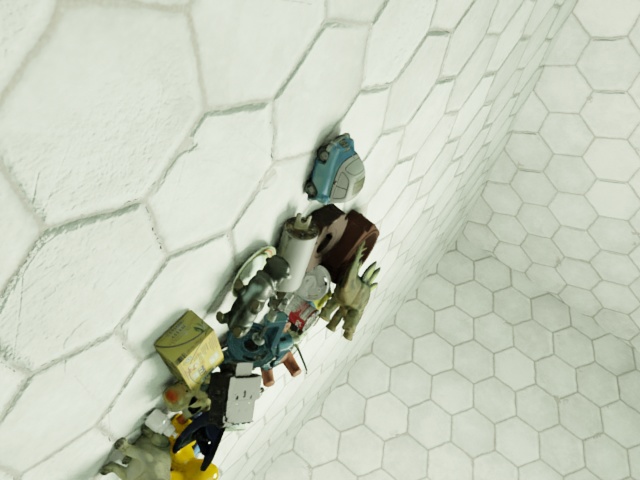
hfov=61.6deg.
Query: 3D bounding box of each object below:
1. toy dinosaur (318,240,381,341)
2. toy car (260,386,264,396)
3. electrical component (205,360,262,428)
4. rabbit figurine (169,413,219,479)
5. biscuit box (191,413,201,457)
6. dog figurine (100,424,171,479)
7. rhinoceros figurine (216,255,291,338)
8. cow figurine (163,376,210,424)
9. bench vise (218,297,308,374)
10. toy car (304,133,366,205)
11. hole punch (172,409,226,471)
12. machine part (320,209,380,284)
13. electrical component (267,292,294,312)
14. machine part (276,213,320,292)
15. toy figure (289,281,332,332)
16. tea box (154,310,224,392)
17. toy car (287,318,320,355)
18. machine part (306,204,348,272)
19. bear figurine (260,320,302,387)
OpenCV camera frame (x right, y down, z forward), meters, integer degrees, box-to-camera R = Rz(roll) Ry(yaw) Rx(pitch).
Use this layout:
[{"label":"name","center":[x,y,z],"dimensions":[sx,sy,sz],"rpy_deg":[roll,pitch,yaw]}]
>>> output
[{"label":"toy dinosaur","center":[0.082,0.140,1.409],"dimensions":[0.198,0.105,0.471],"rpy_deg":[-63,170,-18]},{"label":"toy car","center":[-0.220,0.398,1.422],"dimensions":[0.053,0.089,0.202],"rpy_deg":[-59,163,3]},{"label":"electrical component","center":[-0.182,0.324,1.146],"dimensions":[0.114,0.058,0.134],"rpy_deg":[18,77,-59]},{"label":"rabbit figurine","center":[-0.321,0.521,1.263],"dimensions":[0.162,0.173,0.121],"rpy_deg":[-39,161,-49]},{"label":"biscuit box","center":[-0.345,0.538,1.409],"dimensions":[0.202,0.063,0.059],"rpy_deg":[-59,161,13]},{"label":"dog figurine","center":[-0.339,0.497,1.144],"dimensions":[0.172,0.191,0.121],"rpy_deg":[-25,147,-59]},{"label":"rhinoceros figurine","center":[-0.129,0.116,1.097],"dimensions":[0.190,0.073,0.112],"rpy_deg":[-55,160,9]},{"label":"cow figurine","center":[-0.275,0.337,1.186],"dimensions":[0.127,0.086,0.194],"rpy_deg":[-50,160,7]},{"label":"bench vise","center":[-0.123,0.233,1.255],"dimensions":[0.223,0.129,0.240],"rpy_deg":[0,140,-27]},{"label":"toy car","center":[0.043,-0.132,1.099],"dimensions":[0.109,0.103,0.161],"rpy_deg":[-38,158,-43]},{"label":"hole punch","center":[-0.264,0.435,1.204],"dimensions":[0.142,0.092,0.116],"rpy_deg":[-63,-179,45]},{"label":"machine part","center":[0.077,0.027,1.499],"dimensions":[0.201,0.087,0.201],"rpy_deg":[-52,162,-1]},{"label":"electrical component","center":[-0.087,0.130,1.310],"dimensions":[0.045,0.078,0.102],"rpy_deg":[25,97,-35]},{"label":"machine part","center":[-0.059,0.034,1.183],"dimensions":[0.079,0.079,0.243],"rpy_deg":[-36,153,-44]},{"label":"toy figure","center":[-0.036,0.179,1.503],"dimensions":[0.180,0.082,0.089],"rpy_deg":[-50,-178,-34]},{"label":"tea box","center":[-0.252,0.220,1.053],"dimensions":[0.098,0.068,0.169],"rpy_deg":[-45,159,-27]},{"label":"toy car","center":[-0.072,0.265,1.575],"dimensions":[0.201,0.074,0.056],"rpy_deg":[-54,165,-1]},{"label":"machine part","center":[-0.003,-0.004,1.292],"dimensions":[0.179,0.056,0.179],"rpy_deg":[-47,162,-21]},{"label":"bear figurine","center":[-0.117,0.301,1.447],"dimensions":[0.120,0.132,0.195],"rpy_deg":[-18,156,-16]}]
